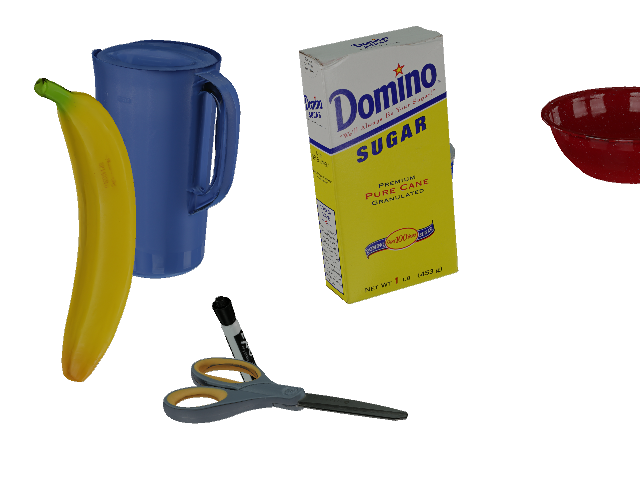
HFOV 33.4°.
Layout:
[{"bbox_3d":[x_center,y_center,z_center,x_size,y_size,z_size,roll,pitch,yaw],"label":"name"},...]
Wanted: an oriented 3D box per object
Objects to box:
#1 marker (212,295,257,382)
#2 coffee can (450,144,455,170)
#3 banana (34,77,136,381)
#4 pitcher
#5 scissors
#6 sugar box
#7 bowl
[{"bbox_3d":[-0.080,0.102,1.045,0.020,0.121,0.020,-12,35,8],"label":"marker"},{"bbox_3d":[0.099,-0.042,1.229,0.103,0.140,0.103,0,28,0],"label":"coffee can"},{"bbox_3d":[-0.147,-0.010,0.680,0.037,0.198,0.069,13,24,41],"label":"banana"},{"bbox_3d":[-0.167,-0.084,1.138,0.145,0.243,0.149,-1,23,-12],"label":"pitcher"},{"bbox_3d":[-0.040,0.127,0.815,0.202,0.016,0.096,12,29,43],"label":"scissors"},{"bbox_3d":[0.043,-0.052,0.742,0.093,0.176,0.048,-16,27,-19],"label":"sugar box"},{"bbox_3d":[0.283,-0.093,0.976,0.162,0.055,0.162,-4,24,2],"label":"bowl"}]
